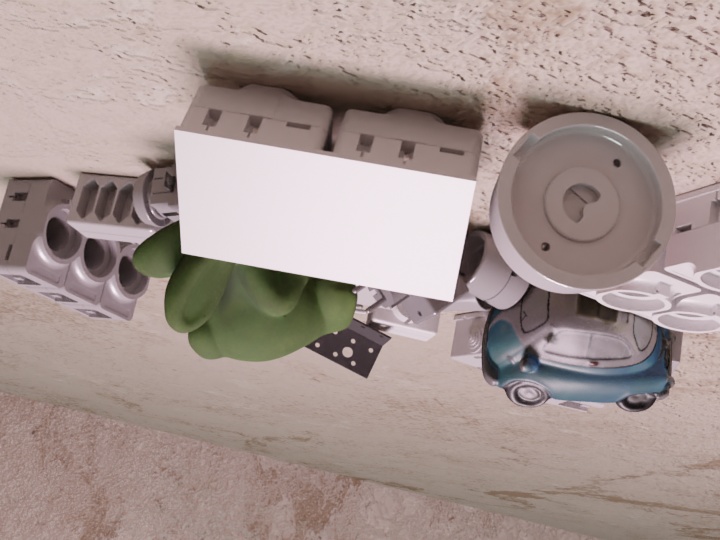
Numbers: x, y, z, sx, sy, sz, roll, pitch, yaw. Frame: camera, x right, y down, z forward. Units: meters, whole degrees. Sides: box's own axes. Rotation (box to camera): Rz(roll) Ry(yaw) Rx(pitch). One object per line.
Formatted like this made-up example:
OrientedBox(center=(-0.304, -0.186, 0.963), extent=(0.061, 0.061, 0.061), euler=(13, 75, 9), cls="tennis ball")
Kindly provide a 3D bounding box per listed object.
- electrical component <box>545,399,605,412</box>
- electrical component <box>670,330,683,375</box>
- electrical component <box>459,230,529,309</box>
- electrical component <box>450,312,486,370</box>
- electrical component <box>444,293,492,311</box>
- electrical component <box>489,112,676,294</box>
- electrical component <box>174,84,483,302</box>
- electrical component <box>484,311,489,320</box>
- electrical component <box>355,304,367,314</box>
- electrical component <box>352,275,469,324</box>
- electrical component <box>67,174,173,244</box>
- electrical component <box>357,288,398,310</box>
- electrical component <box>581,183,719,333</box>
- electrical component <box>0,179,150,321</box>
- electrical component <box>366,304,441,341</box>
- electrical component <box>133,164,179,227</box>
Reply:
OrientedBox(center=(0.207, 0.086, 1.042), extent=(0.056, 0.089, 0.050), euler=(14, 163, -10), cls="electrical component")
OrientedBox(center=(0.264, 0.066, 0.987), extent=(0.061, 0.061, 0.096), euler=(6, 163, 17), cls="electrical component")
OrientedBox(center=(0.107, -0.002, 0.882), extent=(0.047, 0.055, 0.055), euler=(24, 160, -26), cls="electrical component")
OrientedBox(center=(0.154, 0.079, 1.126), extent=(0.100, 0.048, 0.100), euler=(21, 161, -30), cls="electrical component")
OrientedBox(center=(0.072, 0.010, 0.959), extent=(0.077, 0.043, 0.079), euler=(-3, 158, 40), cls="electrical component")
OrientedBox(center=(0.132, -0.036, 0.663), extent=(0.108, 0.108, 0.060), euler=(12, 170, -3), cls="electrical component")
OrientedBox(center=(-0.021, -0.053, 0.706), extent=(0.186, 0.060, 0.105), euler=(10, 135, 4), cls="electrical component")
OrientedBox(center=(0.141, 0.044, 1.035), extent=(0.044, 0.044, 0.065), euler=(9, 168, 8), cls="electrical component")
OrientedBox(center=(-0.032, 0.036, 1.118), extent=(0.079, 0.043, 0.077), euler=(7, 163, 16), cls="electrical component")
OrientedBox(center=(0.029, 0.006, 0.858), extent=(0.083, 0.076, 0.047), euler=(57, 158, 1), cls="electrical component")
OrientedBox(center=(-0.199, -0.046, 0.947), extent=(0.083, 0.047, 0.075), euler=(6, 163, 16), cls="electrical component")
OrientedBox(center=(0.000, 0.000, 0.968), extent=(0.077, 0.047, 0.065), euler=(10, 164, 4), cls="electrical component")
OrientedBox(center=(0.251, -0.005, 0.762), extent=(0.105, 0.060, 0.186), euler=(19, 162, -24), cls="electrical component")
OrientedBox(center=(-0.269, -0.016, 1.017), extent=(0.062, 0.089, 0.150), euler=(2, 161, 29), cls="electrical component")
OrientedBox(center=(0.048, 0.034, 1.049), extent=(0.066, 0.047, 0.076), euler=(14, 164, -8), cls="electrical component")
OrientedBox(center=(-0.150, -0.060, 0.873), extent=(0.055, 0.048, 0.066), euler=(-4, 159, 22), cls="electrical component")
